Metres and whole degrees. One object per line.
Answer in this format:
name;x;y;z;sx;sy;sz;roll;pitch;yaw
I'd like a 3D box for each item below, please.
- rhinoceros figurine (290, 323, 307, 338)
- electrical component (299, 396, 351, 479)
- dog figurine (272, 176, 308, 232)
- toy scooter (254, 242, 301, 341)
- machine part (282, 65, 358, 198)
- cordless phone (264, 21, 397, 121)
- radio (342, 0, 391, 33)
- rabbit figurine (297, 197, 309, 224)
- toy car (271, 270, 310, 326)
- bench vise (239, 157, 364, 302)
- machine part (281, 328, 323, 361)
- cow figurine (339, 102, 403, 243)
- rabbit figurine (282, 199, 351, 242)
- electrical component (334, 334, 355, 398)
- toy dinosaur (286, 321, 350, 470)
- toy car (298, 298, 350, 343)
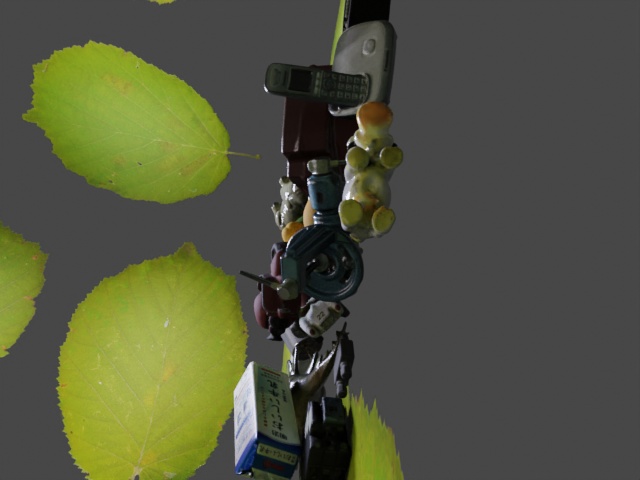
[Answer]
rhinoceros figurine;-0.025;0.125;1.169;0.073;0.112;0.190;63;-143;-42
electrical component;0.006;0.293;0.757;0.115;0.058;0.134;-103;22;-72
dog figurine;-0.049;-0.071;1.238;0.191;0.121;0.172;-129;36;-79
toy scooter;-0.068;0.105;0.898;0.135;0.075;0.183;-101;18;-50
machine part;0.011;-0.179;0.924;0.201;0.087;0.201;34;-124;-67
cordless phone;0.015;-0.257;0.795;0.088;0.184;0.146;130;147;-79
radio;0.086;-0.453;0.965;0.131;0.073;0.229;124;154;-78
rabbit figurine;-0.007;-0.021;1.131;0.170;0.121;0.159;-37;-40;-76
toy car;-0.041;0.093;1.116;0.053;0.089;0.202;58;-179;-41
bench vise;0.001;0.002;0.754;0.240;0.129;0.223;-42;-42;-59
machine part;-0.063;0.190;1.229;0.243;0.079;0.079;53;143;43
cow figurine;0.064;-0.084;0.678;0.098;0.068;0.167;93;-175;-79
rabbit figurine;-0.002;-0.003;0.929;0.173;0.122;0.162;98;169;-52
electrical component;0.035;0.185;0.801;0.094;0.021;0.063;-92;11;-62
toy dinosaur;-0.037;0.301;0.998;0.471;0.105;0.198;124;161;-53
toy car;0.001;0.122;0.909;0.073;0.056;0.202;-44;2;-3
